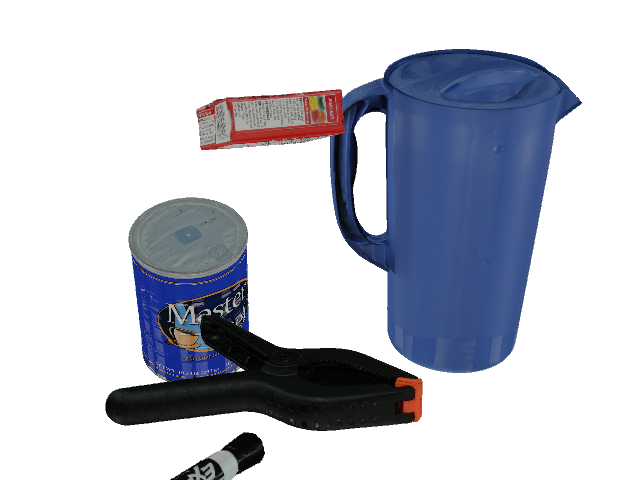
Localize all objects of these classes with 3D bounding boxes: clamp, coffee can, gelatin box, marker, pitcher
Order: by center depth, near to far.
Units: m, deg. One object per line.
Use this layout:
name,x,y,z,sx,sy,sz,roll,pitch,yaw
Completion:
marker,-0.067,0.126,0.545,0.020,0.020,0.120,0,13,32
gelatin box,-0.033,-0.076,0.673,0.073,0.030,0.089,-7,4,-18
clamp,-0.028,0.097,0.773,0.210,0.036,0.164,3,19,12
pitcher,0.101,-0.021,0.843,0.149,0.243,0.144,21,34,33
coffee can,-0.115,0.047,0.963,0.103,0.140,0.103,1,40,-1
